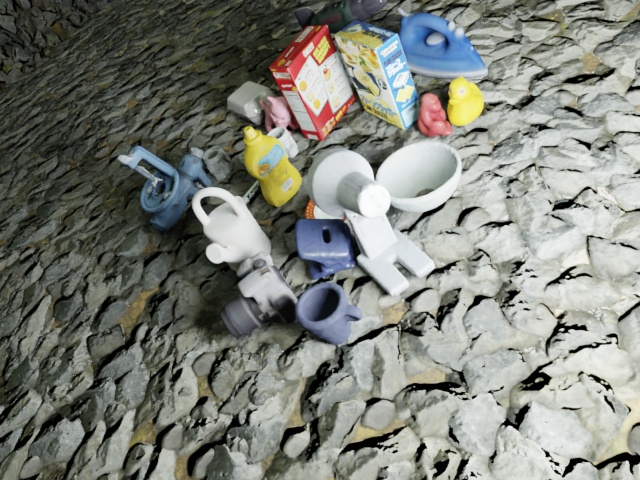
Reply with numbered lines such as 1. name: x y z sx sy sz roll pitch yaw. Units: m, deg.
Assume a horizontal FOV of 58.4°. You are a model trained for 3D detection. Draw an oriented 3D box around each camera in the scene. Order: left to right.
1. camera: -0.125 0.103 1.062 0.137 0.101 0.142 -34 43 -4

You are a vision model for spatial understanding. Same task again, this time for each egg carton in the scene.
1. egg carton: -0.185 -0.377 1.572 0.107 0.070 0.149 -45 44 -15

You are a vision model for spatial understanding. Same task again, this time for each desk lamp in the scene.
1. desk lamp: 0.084 -0.043 0.999 0.118 0.214 0.202 -37 43 -7

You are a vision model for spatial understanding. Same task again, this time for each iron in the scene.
1. iron: 0.281 -0.472 1.348 0.119 0.142 0.257 -44 44 -14

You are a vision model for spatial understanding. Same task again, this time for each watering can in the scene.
1. watering can: -0.182 -0.026 1.145 0.101 0.195 0.172 -26 43 5

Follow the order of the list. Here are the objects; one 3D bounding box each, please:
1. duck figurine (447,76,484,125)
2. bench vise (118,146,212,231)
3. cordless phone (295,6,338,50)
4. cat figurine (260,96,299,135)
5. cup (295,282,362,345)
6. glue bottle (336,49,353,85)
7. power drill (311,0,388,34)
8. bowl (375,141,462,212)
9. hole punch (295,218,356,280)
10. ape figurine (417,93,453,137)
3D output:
1. duck figurine: 0.304 -0.309 1.223 0.077 0.086 0.105 10 56 36
2. bench vise: -0.372 -0.159 1.358 0.121 0.220 0.207 0 51 30
3. cordless phone: -0.045 -0.547 1.568 0.147 0.186 0.094 -8 47 23
4. cat figurine: -0.105 -0.323 1.440 0.067 0.118 0.127 -46 45 -16
5. cup: 0.027 0.133 0.953 0.117 0.095 0.092 3 52 31
6. glue bottle: 0.031 -0.455 1.448 0.037 0.174 0.078 21 63 41
7. power drill: 0.095 -0.516 1.444 0.228 0.209 0.076 7 54 34
8. bowl: 0.195 -0.109 1.104 0.167 0.075 0.167 -15 45 16
9. hole punch: 0.010 0.004 1.087 0.101 0.091 0.108 -20 44 12
10. ape figurine: 0.239 -0.270 1.218 0.075 0.092 0.078 5 53 32
